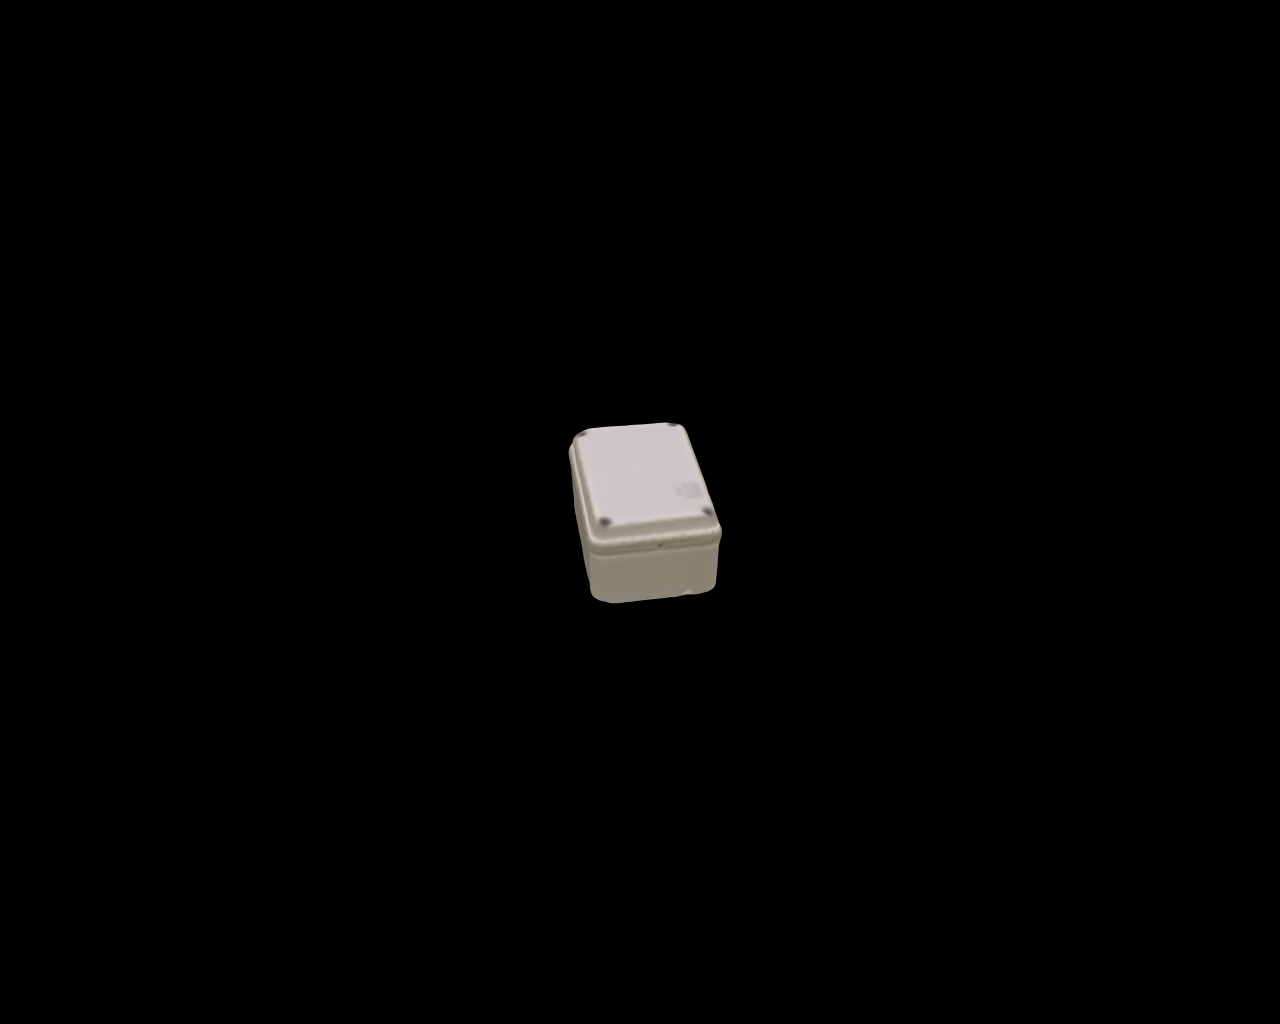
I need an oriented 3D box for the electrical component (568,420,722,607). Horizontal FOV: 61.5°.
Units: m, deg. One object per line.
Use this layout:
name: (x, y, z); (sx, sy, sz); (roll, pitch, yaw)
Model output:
electrical component: (0.001, -0.003, 0.650); (0.078, 0.057, 0.113); (-6, 37, -7)
